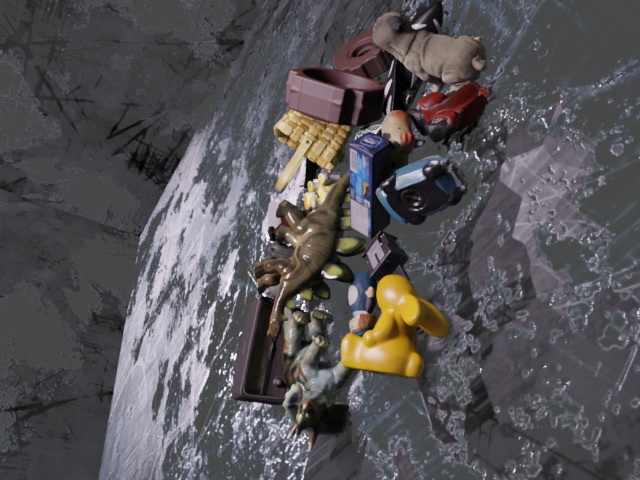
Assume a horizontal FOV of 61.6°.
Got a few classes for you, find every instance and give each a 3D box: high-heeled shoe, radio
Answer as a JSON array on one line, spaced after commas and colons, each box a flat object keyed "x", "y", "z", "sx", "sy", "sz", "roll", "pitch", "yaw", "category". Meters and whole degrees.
[{"x": 0.199, "y": -0.374, "z": 1.148, "sx": 0.145, "sy": 0.086, "sz": 0.248, "roll": -81, "pitch": 10, "yaw": -53, "category": "high-heeled shoe"}, {"x": -0.113, "y": 0.256, "z": 1.226, "sx": 0.073, "sy": 0.131, "sz": 0.229, "roll": -30, "pitch": 45, "yaw": 57, "category": "radio"}]

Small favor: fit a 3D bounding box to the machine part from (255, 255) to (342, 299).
[{"x": -0.039, "y": 0.067, "z": 1.206, "sx": 0.243, "sy": 0.079, "sz": 0.079, "roll": -31, "pitch": 33, "yaw": 2, "category": "machine part"}]

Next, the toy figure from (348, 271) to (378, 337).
[{"x": 0.083, "y": 0.139, "z": 1.038, "sx": 0.064, "sy": 0.058, "sz": 0.154, "roll": 78, "pitch": -165, "yaw": -62, "category": "toy figure"}]

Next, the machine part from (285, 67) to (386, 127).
[{"x": 0.038, "y": -0.328, "z": 1.228, "sx": 0.201, "sy": 0.201, "sz": 0.087, "roll": 24, "pitch": 118, "yaw": 22, "category": "machine part"}]

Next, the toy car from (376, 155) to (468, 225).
[{"x": 0.188, "y": -0.105, "z": 0.970, "sx": 0.162, "sy": 0.109, "sz": 0.103, "roll": -27, "pitch": 26, "yaw": 43, "category": "toy car"}]

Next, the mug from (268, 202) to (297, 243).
[{"x": -0.103, "y": -0.047, "z": 1.507, "sx": 0.110, "sy": 0.081, "sz": 0.107, "roll": 0, "pitch": 82, "yaw": 59, "category": "mug"}]

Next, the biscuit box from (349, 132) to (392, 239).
[{"x": 0.096, "y": -0.102, "z": 1.026, "sx": 0.059, "sy": 0.063, "sz": 0.202, "roll": 31, "pitch": 142, "yaw": 32, "category": "biscuit box"}]

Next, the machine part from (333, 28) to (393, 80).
[{"x": 0.115, "y": -0.463, "z": 1.349, "sx": 0.179, "sy": 0.056, "sz": 0.179, "roll": -23, "pitch": 41, "yaw": 21, "category": "machine part"}]

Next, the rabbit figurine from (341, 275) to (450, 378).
[{"x": 0.123, "y": 0.137, "z": 0.889, "sx": 0.162, "sy": 0.122, "sz": 0.173, "roll": -19, "pitch": 53, "yaw": 52, "category": "rabbit figurine"}]

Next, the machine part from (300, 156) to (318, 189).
[{"x": -0.025, "y": -0.209, "z": 1.487, "sx": 0.039, "sy": 0.084, "sz": 0.138, "roll": 7, "pitch": 85, "yaw": 37, "category": "machine part"}]

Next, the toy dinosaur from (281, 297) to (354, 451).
[{"x": -0.026, "y": 0.258, "z": 1.097, "sx": 0.192, "sy": 0.131, "sz": 0.405, "roll": -64, "pitch": 20, "yaw": 8, "category": "toy dinosaur"}]

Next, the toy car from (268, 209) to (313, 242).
[{"x": -0.069, "y": -0.037, "z": 1.361, "sx": 0.089, "sy": 0.053, "sz": 0.202, "roll": -14, "pitch": 13, "yaw": 12, "category": "toy car"}]

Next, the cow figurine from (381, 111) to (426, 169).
[{"x": 0.140, "y": -0.160, "z": 1.061, "sx": 0.127, "sy": 0.085, "sz": 0.194, "roll": -123, "pitch": 32, "yaw": -50, "category": "cow figurine"}]

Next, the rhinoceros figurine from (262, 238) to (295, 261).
[{"x": -0.077, "y": 0.045, "z": 1.344, "sx": 0.190, "sy": 0.112, "sz": 0.073, "roll": 16, "pitch": 87, "yaw": 56, "category": "rhinoceros figurine"}]

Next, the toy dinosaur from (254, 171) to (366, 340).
[{"x": -0.002, "y": -0.003, "z": 1.130, "sx": 0.105, "sy": 0.199, "sz": 0.471, "roll": 89, "pitch": -161, "yaw": -61, "category": "toy dinosaur"}]

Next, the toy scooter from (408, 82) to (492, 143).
[{"x": 0.242, "y": -0.243, "z": 0.991, "sx": 0.135, "sy": 0.075, "sz": 0.184, "roll": -36, "pitch": 19, "yaw": 9, "category": "toy scooter"}]

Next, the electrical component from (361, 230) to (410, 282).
[{"x": 0.128, "y": 0.046, "z": 1.028, "sx": 0.074, "sy": 0.047, "sz": 0.119, "roll": -54, "pitch": 28, "yaw": 28, "category": "electrical component"}]

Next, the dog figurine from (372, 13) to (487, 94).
[{"x": 0.207, "y": -0.368, "z": 1.026, "sx": 0.172, "sy": 0.190, "sz": 0.121, "roll": 5, "pitch": 76, "yaw": 61, "category": "dog figurine"}]

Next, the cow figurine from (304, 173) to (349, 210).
[{"x": 0.021, "y": -0.114, "z": 1.309, "sx": 0.167, "sy": 0.098, "sz": 0.068, "roll": 157, "pitch": 108, "yaw": -68, "category": "cow figurine"}]
